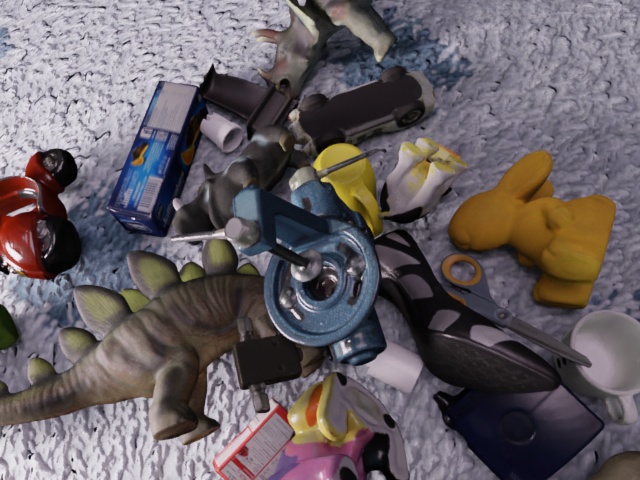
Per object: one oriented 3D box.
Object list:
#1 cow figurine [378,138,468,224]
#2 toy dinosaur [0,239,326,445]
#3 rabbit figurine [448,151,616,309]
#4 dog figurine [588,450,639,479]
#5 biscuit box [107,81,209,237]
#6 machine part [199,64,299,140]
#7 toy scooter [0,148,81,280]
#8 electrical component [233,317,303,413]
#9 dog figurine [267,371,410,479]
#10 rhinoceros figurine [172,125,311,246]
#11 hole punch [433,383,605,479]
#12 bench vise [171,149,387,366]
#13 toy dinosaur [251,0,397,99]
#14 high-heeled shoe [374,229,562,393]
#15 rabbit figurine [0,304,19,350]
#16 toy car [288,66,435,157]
[{"bbox_3d":[0.124,-0.068,0.646,0.068,0.167,0.098,35,114,13],"label":"cow figurine"},{"bbox_3d":[-0.159,0.110,0.565,0.471,0.105,0.199,-22,63,-23],"label":"toy dinosaur"},{"bbox_3d":[0.239,-0.021,0.619,0.173,0.121,0.162,11,71,28],"label":"rabbit figurine"},{"bbox_3d":[0.233,0.249,0.471,0.191,0.121,0.172,13,67,-8],"label":"dog figurine"},{"bbox_3d":[-0.205,-0.107,0.699,0.059,0.062,0.202,11,68,6],"label":"biscuit box"},{"bbox_3d":[-0.106,-0.190,0.742,0.139,0.039,0.084,29,83,13],"label":"machine part"},{"bbox_3d":[-0.372,-0.027,0.665,0.135,0.075,0.184,-12,64,-3],"label":"toy scooter"},{"bbox_3d":[-0.048,0.113,0.506,0.063,0.021,0.094,-6,58,-17],"label":"electrical component"},{"bbox_3d":[-0.029,0.249,0.495,0.219,0.108,0.192,-41,23,19],"label":"dog figurine"},{"bbox_3d":[-0.100,-0.070,0.659,0.112,0.073,0.190,34,76,36],"label":"rhinoceros figurine"},{"bbox_3d":[0.203,0.180,0.545,0.116,0.092,0.142,-41,75,-11],"label":"hole punch"},{"bbox_3d":[-0.010,0.002,0.502,0.129,0.240,0.223,-16,68,25],"label":"bench vise"},{"bbox_3d":[0.051,-0.351,0.672,0.192,0.404,0.131,32,43,-5],"label":"toy dinosaur"},{"bbox_3d":[0.141,0.064,0.567,0.249,0.086,0.145,18,51,32],"label":"high-heeled shoe"},{"bbox_3d":[-0.414,0.156,0.560,0.159,0.121,0.170,-25,65,-1],"label":"rabbit figurine"},{"bbox_3d":[0.056,-0.171,0.721,0.202,0.056,0.073,-21,74,-5],"label":"toy car"}]
